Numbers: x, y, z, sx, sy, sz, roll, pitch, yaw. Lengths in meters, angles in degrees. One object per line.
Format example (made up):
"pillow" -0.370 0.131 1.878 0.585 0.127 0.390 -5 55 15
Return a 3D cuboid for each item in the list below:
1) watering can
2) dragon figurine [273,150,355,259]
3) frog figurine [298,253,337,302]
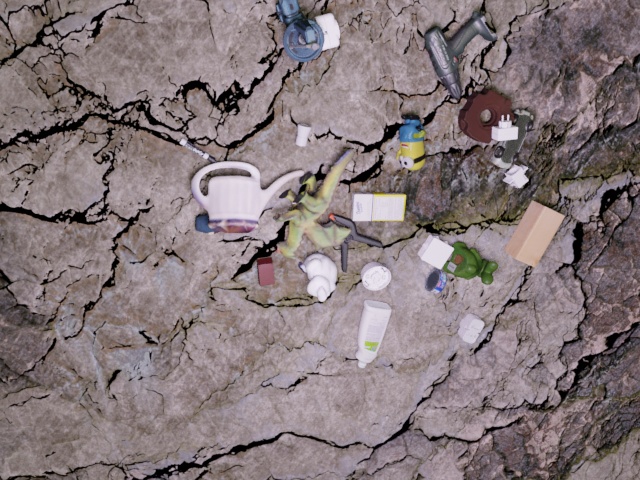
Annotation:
"watering can" -0.219 -0.131 1.582 0.348 0.103 0.226 1 82 -10
"dragon figurine" 0.005 -0.083 1.650 0.408 0.125 0.239 -36 117 12
"frog figurine" 0.004 0.120 1.684 0.123 0.161 0.135 -27 111 -3
